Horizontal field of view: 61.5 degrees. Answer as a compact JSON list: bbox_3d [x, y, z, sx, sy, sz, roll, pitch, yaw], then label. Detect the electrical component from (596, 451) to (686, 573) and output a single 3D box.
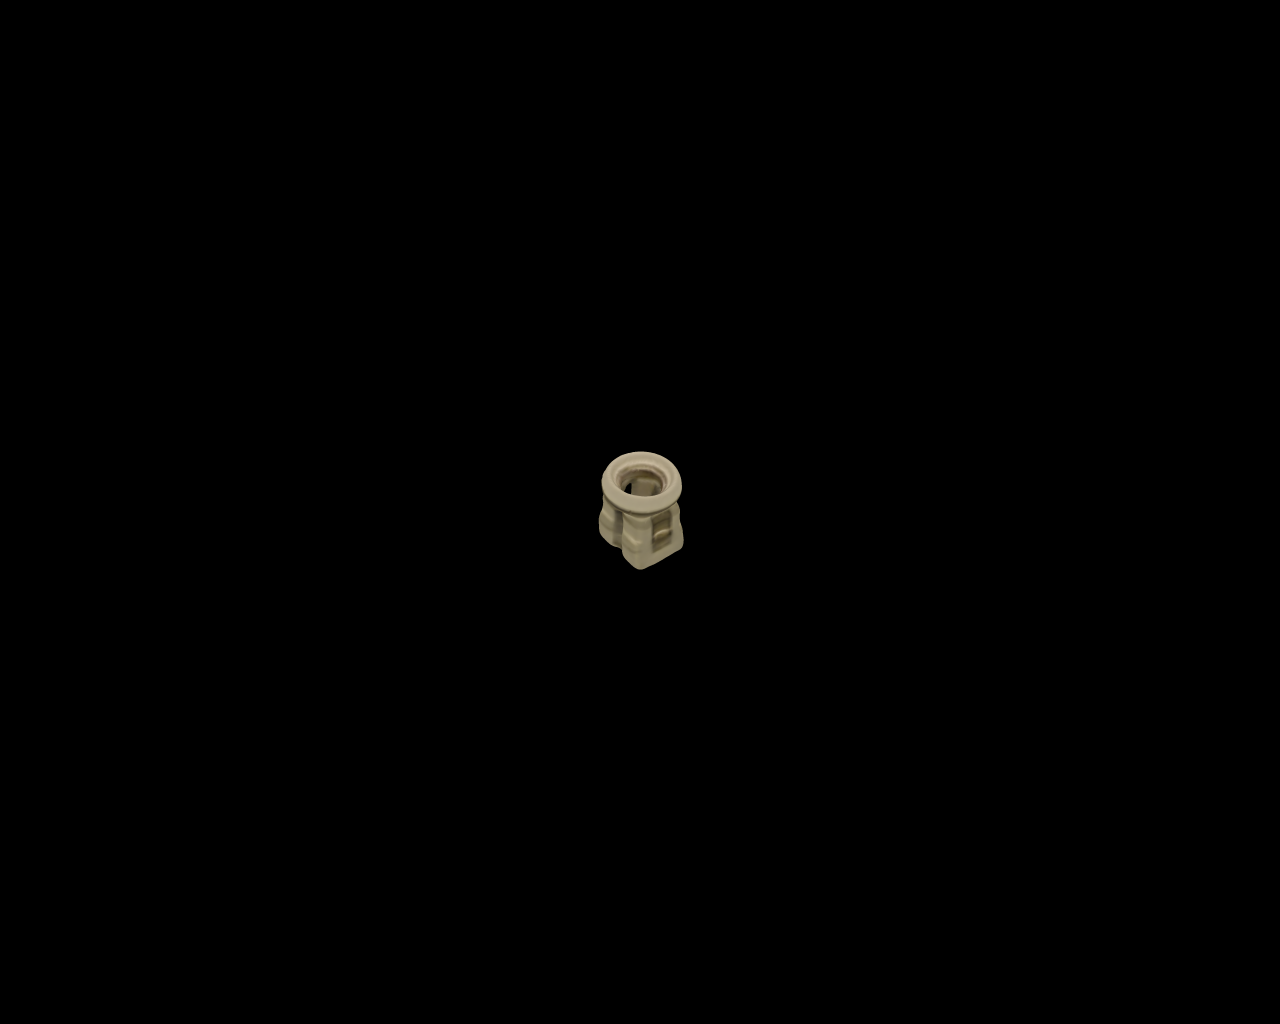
[{"bbox_3d":[0.001,-0.003,0.650,0.048,0.055,0.066,-27,49,-26],"label":"electrical component"}]
